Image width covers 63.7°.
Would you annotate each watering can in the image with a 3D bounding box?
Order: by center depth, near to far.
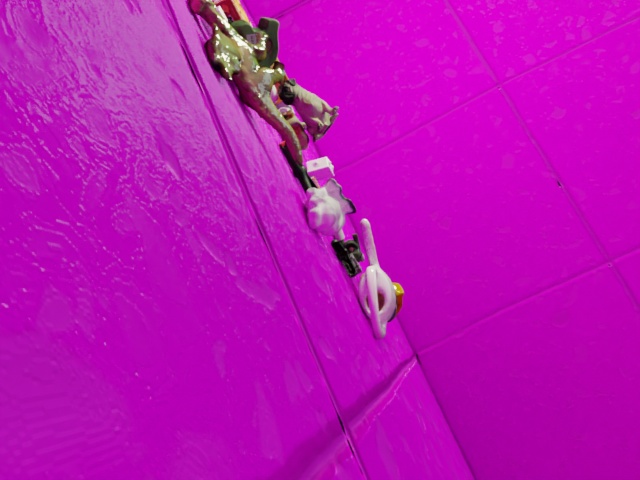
[{"bbox_3d":[0.168,0.124,1.550,0.222,0.104,0.352,47,38,-70],"label":"watering can"}]

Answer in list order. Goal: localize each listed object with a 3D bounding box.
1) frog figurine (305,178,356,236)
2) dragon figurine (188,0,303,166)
[{"bbox_3d":[0.004,-0.065,1.299,0.163,0.122,0.135,-50,130,-44],"label":"frog figurine"},{"bbox_3d":[-0.164,-0.343,1.082,0.413,0.121,0.244,63,23,8],"label":"dragon figurine"}]
